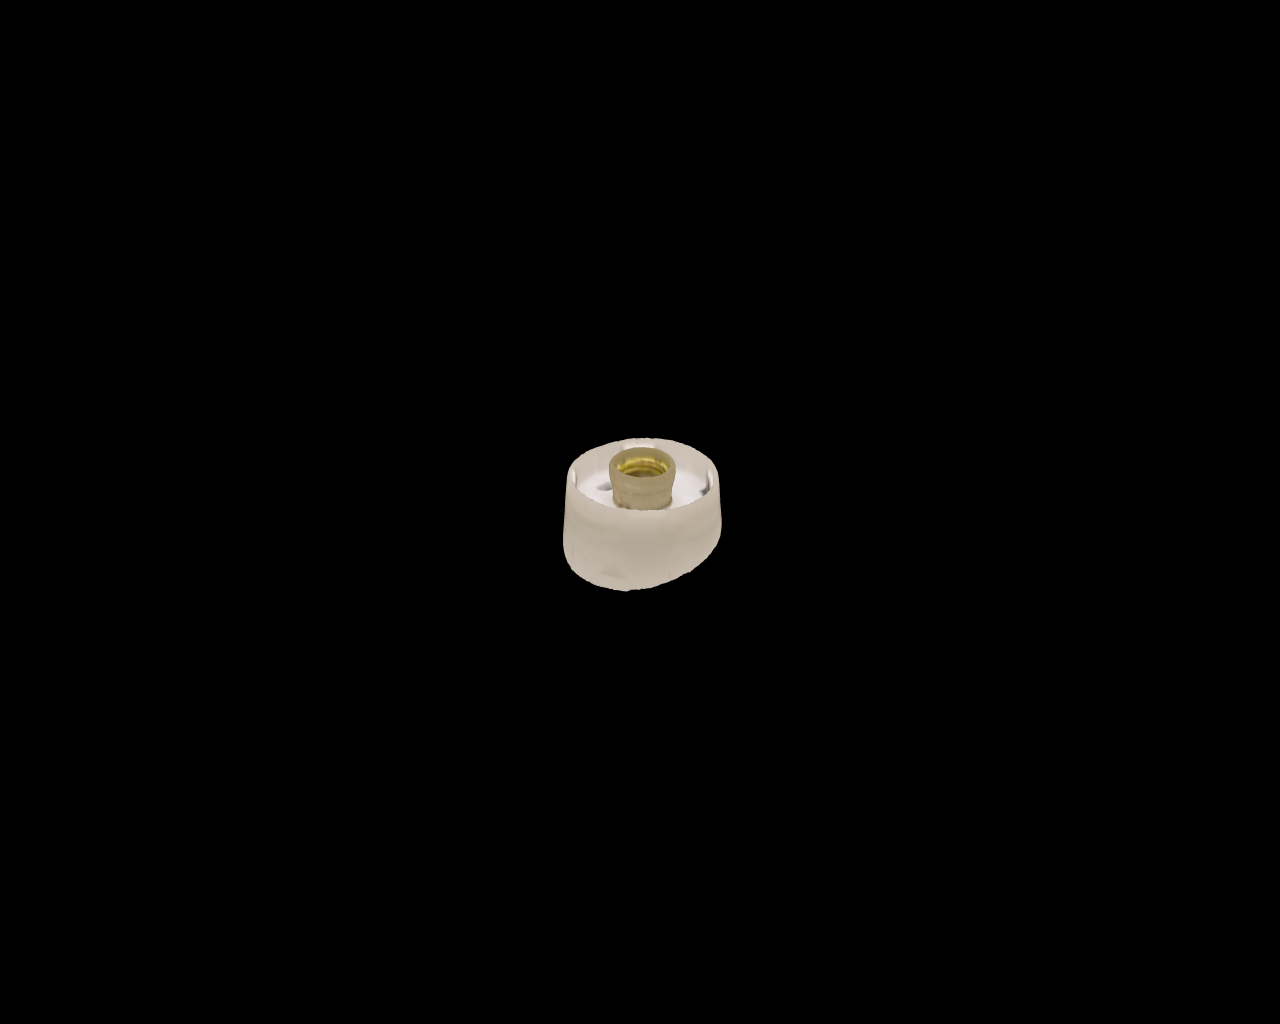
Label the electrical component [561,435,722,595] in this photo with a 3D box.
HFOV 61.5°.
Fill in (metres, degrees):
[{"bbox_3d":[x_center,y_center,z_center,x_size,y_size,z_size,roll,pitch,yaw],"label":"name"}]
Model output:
[{"bbox_3d":[0.001,-0.003,0.650,0.099,0.064,0.099,0,31,0],"label":"electrical component"}]
